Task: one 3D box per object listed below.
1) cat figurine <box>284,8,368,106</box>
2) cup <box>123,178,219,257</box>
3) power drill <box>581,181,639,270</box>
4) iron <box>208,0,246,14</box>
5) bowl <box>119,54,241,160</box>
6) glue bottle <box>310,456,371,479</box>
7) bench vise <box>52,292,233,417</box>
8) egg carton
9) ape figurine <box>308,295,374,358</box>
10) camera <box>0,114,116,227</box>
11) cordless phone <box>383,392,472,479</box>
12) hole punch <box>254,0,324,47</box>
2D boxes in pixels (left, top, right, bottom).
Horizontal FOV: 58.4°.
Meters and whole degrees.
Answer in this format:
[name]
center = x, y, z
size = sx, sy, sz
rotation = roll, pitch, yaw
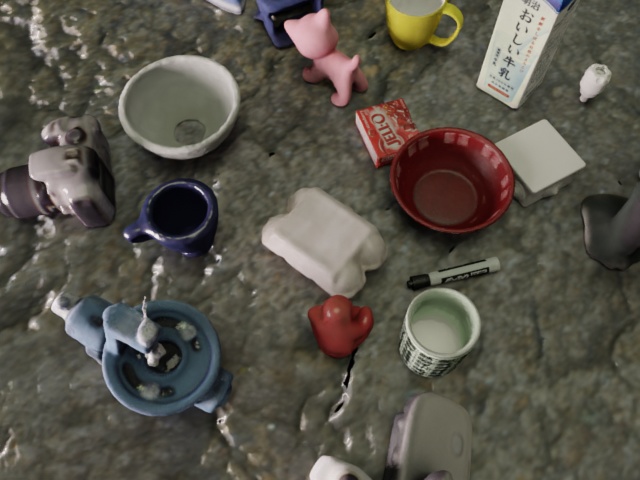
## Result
[cat figurine]
center = 0.011, -0.276, 0.831
size = 0.127, 0.118, 0.067
rotation = 39, 71, 17
[cup]
center = -0.178, -0.012, 0.719
size = 0.118, 0.095, 0.091
rotation = -25, 66, -10
[power drill]
center = 0.387, -0.063, 0.674
size = 0.075, 0.208, 0.229
rotation = 3, 65, 3
[iron]
center = -0.193, -0.503, 0.928
size = 0.119, 0.141, 0.258
rotation = -28, 67, -12
[bowl]
center = -0.190, -0.175, 0.809
size = 0.167, 0.075, 0.167
rotation = 0, 64, 1
[glue bottle]
center = 0.025, 0.238, 0.554
size = 0.078, 0.173, 0.037
rotation = 29, 68, 14
[bench vise]
center = -0.202, 0.110, 0.592
size = 0.207, 0.220, 0.121
rotation = 8, 65, 5
[egg carton]
center = 0.007, 0.003, 0.725
size = 0.150, 0.069, 0.107
rotation = 35, 70, 16
[ape figurine]
center = 0.022, 0.093, 0.669
size = 0.077, 0.092, 0.076
rotation = 20, 66, 10
[camera]
center = -0.353, -0.090, 0.756
size = 0.137, 0.101, 0.143
rotation = -12, 65, -5
[cordless phone]
center = 0.115, 0.218, 0.556
size = 0.094, 0.185, 0.147
rotation = 9, 65, 5
[hole punch]
center = -0.046, -0.373, 0.892
size = 0.109, 0.091, 0.101
rotation = -22, 66, -9
